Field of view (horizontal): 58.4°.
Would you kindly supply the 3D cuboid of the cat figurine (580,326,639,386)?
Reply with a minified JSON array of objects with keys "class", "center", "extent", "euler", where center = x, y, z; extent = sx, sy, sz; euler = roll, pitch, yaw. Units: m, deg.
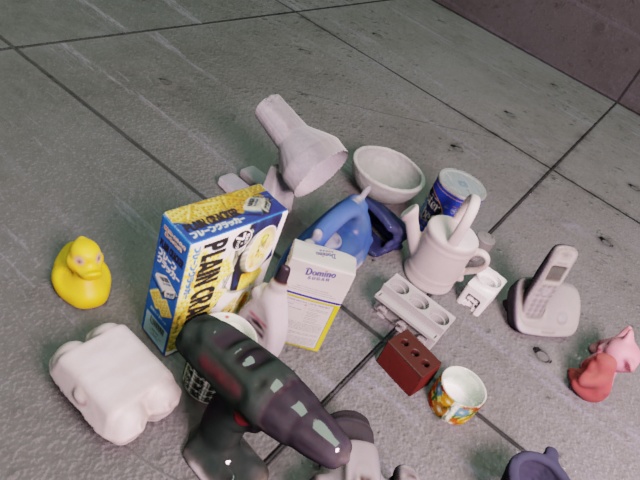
[{"class":"cat figurine","center":[0.528,0.198,1.015],"extent":[0.067,0.117,0.128],"euler":[37,40,17]}]

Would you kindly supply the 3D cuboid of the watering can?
[{"class":"watering can","center":[0.227,-0.003,1.036],"extent":[0.173,0.194,0.101],"euler":[13,39,-13]}]

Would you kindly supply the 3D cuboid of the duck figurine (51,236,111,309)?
[{"class":"duck figurine","center":[-0.329,0.032,0.795],"extent":[0.078,0.086,0.104],"euler":[-12,49,-37]}]

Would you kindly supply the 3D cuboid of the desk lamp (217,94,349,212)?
[{"class":"desk lamp","center":[-0.069,-0.136,1.025],"extent":[0.203,0.213,0.118],"euler":[39,41,20]}]

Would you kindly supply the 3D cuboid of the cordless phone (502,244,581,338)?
[{"class":"cordless phone","center":[0.432,0.090,1.039],"extent":[0.148,0.185,0.094],"euler":[6,41,-21]}]

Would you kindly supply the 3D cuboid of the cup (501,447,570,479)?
[{"class":"cup","center":[0.270,0.328,0.745],"extent":[0.091,0.095,0.118],"euler":[34,39,14]}]

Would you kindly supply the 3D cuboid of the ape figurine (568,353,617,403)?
[{"class":"ape figurine","center":[0.467,0.226,0.971],"extent":[0.078,0.092,0.076],"euler":[-9,48,-35]}]

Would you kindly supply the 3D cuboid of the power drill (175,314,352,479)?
[{"class":"power drill","center":[-0.079,0.198,0.626],"extent":[0.229,0.208,0.076],"euler":[41,41,22]}]

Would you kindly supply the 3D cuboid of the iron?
[{"class":"iron","center":[0.009,0.003,0.958],"extent":[0.118,0.141,0.259],"euler":[34,39,13]}]

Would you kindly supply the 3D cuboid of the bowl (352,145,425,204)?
[{"class":"bowl","center":[0.138,-0.129,1.237],"extent":[0.168,0.074,0.167],"euler":[14,39,-12]}]

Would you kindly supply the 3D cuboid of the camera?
[{"class":"camera","center":[0.052,0.277,0.689],"extent":[0.143,0.101,0.136],"euler":[15,38,-11]}]

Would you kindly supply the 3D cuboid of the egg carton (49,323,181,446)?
[{"class":"egg carton","center":[-0.247,0.170,0.687],"extent":[0.150,0.069,0.107],"euler":[38,40,18]}]

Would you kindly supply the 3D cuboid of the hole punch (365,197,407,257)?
[{"class":"hole punch","center":[0.118,-0.036,1.103],"extent":[0.101,0.091,0.108],"euler":[-17,53,-40]}]

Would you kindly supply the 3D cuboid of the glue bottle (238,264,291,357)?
[{"class":"glue bottle","center":[-0.071,0.095,0.783],"extent":[0.078,0.173,0.037],"euler":[37,40,17]}]
